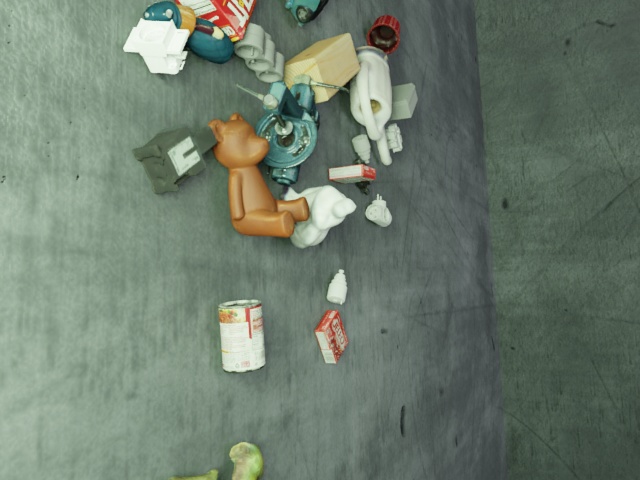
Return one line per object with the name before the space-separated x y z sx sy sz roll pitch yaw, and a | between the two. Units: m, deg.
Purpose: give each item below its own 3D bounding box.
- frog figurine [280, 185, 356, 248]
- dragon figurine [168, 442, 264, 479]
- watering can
frog figurine | 0.003 -0.049 0.975 0.140 0.159 0.120 -55 134 -49
dragon figurine | -0.168 0.434 0.676 0.242 0.121 0.416 61 31 -6
watering can | 0.141 -0.353 1.344 0.342 0.104 0.228 51 36 -64
